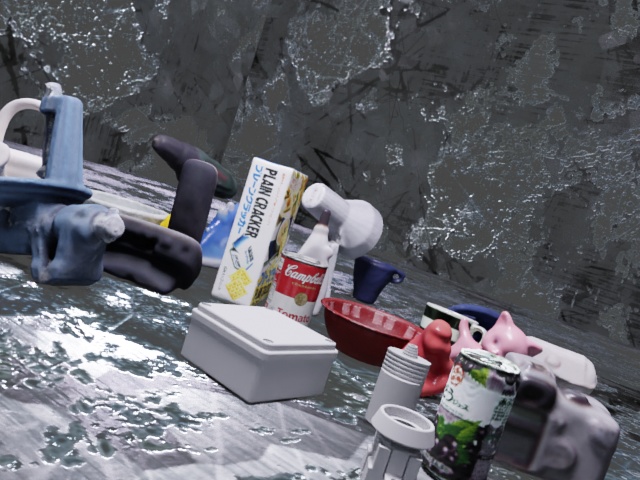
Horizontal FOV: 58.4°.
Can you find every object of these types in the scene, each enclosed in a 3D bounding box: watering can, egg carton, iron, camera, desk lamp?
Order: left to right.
[{"bbox_3d":[-0.412,-0.098,0.786,0.101,0.194,0.172,16,5,-28],"label":"watering can"},{"bbox_3d":[-0.162,-0.015,1.141,0.118,0.141,0.259,20,4,24],"label":"iron"},{"bbox_3d":[0.010,0.004,1.133,0.204,0.213,0.117,14,6,-45],"label":"desk lamp"},{"bbox_3d":[0.216,0.171,0.595,0.143,0.101,0.137,19,4,6],"label":"camera"},{"bbox_3d":[0.392,0.217,0.978,0.150,0.069,0.107,20,4,23],"label":"egg carton"}]

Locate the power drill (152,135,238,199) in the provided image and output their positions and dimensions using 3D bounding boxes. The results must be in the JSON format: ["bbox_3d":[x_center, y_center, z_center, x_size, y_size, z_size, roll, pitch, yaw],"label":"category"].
[{"bbox_3d":[-0.270,-0.088,1.163,0.075,0.208,0.230,21,5,33],"label":"power drill"}]

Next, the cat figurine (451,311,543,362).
[{"bbox_3d":[0.242,0.154,0.816,0.067,0.118,0.127,15,5,-39],"label":"cat figurine"}]

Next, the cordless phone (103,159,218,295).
[{"bbox_3d":[-0.222,-0.031,0.792,0.147,0.185,0.094,18,4,-3],"label":"cordless phone"}]

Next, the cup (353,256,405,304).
[{"bbox_3d":[0.120,0.094,1.249,0.118,0.095,0.091,17,4,-10],"label":"cup"}]

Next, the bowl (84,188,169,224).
[{"bbox_3d":[-0.355,-0.033,1.007,0.167,0.075,0.167,18,4,-1],"label":"bowl"}]

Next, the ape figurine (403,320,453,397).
[{"bbox_3d":[0.132,0.141,0.697,0.077,0.092,0.076,18,4,3],"label":"ape figurine"}]

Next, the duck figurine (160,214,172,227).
[{"bbox_3d":[-0.252,-0.002,0.968,0.078,0.086,0.104,17,4,-18],"label":"duck figurine"}]

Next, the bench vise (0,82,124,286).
[{"bbox_3d":[-0.298,-0.066,0.679,0.207,0.220,0.122,19,4,9],"label":"bench vise"}]

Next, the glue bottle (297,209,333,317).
[{"bbox_3d":[-0.013,0.033,0.933,0.078,0.173,0.037,18,4,-6],"label":"glue bottle"}]

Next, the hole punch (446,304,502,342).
[{"bbox_3d":[0.271,0.158,1.076,0.109,0.091,0.101,17,4,-17],"label":"hole punch"}]
